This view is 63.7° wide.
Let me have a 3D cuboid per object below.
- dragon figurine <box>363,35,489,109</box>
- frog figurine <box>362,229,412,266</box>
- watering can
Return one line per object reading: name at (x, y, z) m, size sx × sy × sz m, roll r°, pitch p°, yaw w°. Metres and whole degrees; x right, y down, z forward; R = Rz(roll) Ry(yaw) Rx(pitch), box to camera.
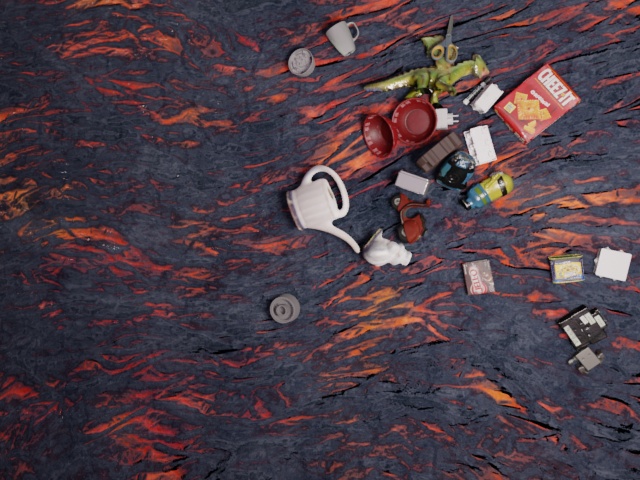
dragon figurine at (0.372, -0.593, 1.780) m, size 0.411 × 0.121 × 0.245 m, roll 13°, pitch 77°, yaw 12°
frog figurine at (0.232, 0.050, 1.803) m, size 0.159 × 0.125 × 0.134 m, roll 40°, pitch 134°, yaw 1°
watering can at (0.006, -0.094, 1.862) m, size 0.223 × 0.104 × 0.349 m, roll -19°, pitch 85°, yaw 15°
